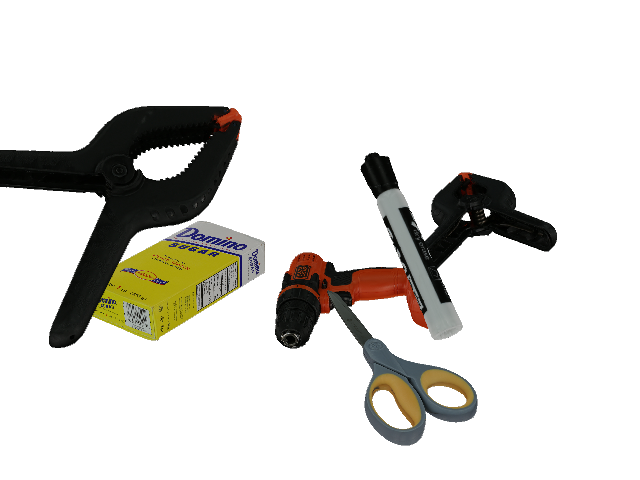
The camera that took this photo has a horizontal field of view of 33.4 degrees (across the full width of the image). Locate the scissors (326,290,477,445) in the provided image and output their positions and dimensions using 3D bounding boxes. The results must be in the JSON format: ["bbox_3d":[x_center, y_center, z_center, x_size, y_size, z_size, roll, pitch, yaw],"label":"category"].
[{"bbox_3d":[0.065,0.094,0.870,0.096,0.016,0.202,-3,31,-7],"label":"scissors"}]

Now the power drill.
[{"bbox_3d":[0.043,0.068,1.238,0.188,0.057,0.184,0,27,6],"label":"power drill"}]

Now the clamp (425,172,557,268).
[{"bbox_3d":[0.152,-0.022,0.973,0.120,0.039,0.171,-2,28,11],"label":"clamp"}]

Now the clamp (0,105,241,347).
[{"bbox_3d":[-0.136,-0.028,0.727,0.209,0.165,0.036,-24,-21,-23],"label":"clamp"}]

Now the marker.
[{"bbox_3d":[0.052,0.001,0.628,0.020,0.121,0.020,-19,-21,-8],"label":"marker"}]

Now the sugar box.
[{"bbox_3d":[-0.145,0.036,1.095,0.093,0.048,0.175,18,34,30],"label":"sugar box"}]
